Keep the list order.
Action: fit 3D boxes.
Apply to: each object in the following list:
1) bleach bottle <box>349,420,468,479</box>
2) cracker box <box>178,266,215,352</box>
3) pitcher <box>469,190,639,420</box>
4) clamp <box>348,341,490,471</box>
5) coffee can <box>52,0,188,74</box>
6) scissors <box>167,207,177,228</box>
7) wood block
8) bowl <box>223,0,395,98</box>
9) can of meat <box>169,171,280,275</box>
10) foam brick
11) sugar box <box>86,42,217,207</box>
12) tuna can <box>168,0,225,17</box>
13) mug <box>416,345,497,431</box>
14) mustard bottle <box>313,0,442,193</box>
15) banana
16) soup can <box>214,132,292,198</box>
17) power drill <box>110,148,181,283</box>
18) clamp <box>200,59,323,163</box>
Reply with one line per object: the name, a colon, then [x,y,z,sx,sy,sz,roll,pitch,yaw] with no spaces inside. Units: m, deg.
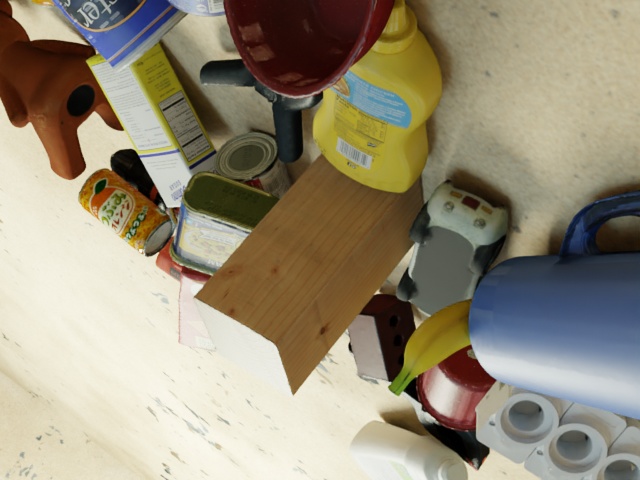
bleach bottle: [0.120,0.277,1.304,0.102,0.068,0.251,45,164,-9]
cracker box: [-0.075,0.072,1.209,0.164,0.072,0.214,13,154,-2]
pitcher: [0.222,0.057,0.786,0.144,0.149,0.243,35,163,-27]
clamp: [0.127,0.185,1.223,0.165,0.036,0.210,11,142,49]
coffee can: [-0.180,-0.226,0.894,0.140,0.102,0.103,48,155,-16]
scissors: [-0.142,-0.094,1.148,0.096,0.016,0.202,-9,109,10]
wood block: [-0.003,0.019,0.926,0.090,0.205,0.091,27,152,27]
bowl: [0.002,-0.178,0.720,0.162,0.055,0.162,13,108,47]
can of meat: [-0.087,-0.010,1.014,0.102,0.057,0.084,19,140,0]
foam brick: [0.067,0.102,1.120,0.051,0.052,0.078,5,114,51]
sugar box: [-0.161,-0.118,1.082,0.094,0.048,0.176,2,126,55]
tuna can: [-0.082,-0.210,0.802,0.086,0.086,0.034,32,156,18]
mug: [0.141,0.118,1.045,0.081,0.093,0.117,96,157,-55]
mustard bottle: [0.044,-0.116,0.810,0.096,0.058,0.192,33,155,15]
banana: [0.132,0.078,0.917,0.037,0.197,0.070,49,130,28]
soup can: [-0.059,-0.048,1.058,0.069,0.068,0.102,23,149,33]
power drill: [-0.168,-0.016,1.281,0.184,0.057,0.188,32,154,17]
clamp: [-0.046,-0.142,0.921,0.120,0.039,0.172,35,150,1]
